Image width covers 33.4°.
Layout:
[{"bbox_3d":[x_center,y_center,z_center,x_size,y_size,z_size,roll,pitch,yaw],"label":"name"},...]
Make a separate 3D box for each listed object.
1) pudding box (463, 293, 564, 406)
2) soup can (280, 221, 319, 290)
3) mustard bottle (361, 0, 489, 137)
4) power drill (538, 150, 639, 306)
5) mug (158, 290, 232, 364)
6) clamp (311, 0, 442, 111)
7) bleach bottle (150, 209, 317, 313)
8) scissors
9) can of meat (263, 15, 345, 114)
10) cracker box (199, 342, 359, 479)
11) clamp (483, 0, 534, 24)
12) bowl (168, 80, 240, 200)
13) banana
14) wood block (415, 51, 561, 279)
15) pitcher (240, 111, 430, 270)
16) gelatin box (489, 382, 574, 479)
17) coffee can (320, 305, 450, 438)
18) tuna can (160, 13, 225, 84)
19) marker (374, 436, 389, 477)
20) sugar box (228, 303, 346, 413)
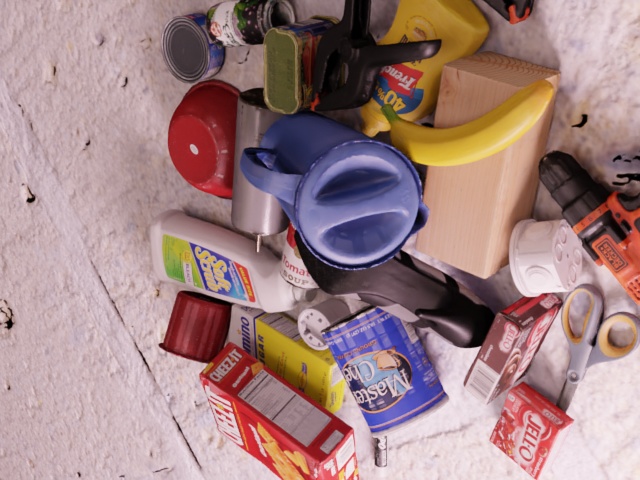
[{"bbox_3d":[0.207,0.113,1.147,0.039,0.089,0.114,39,129,24],"label":"pudding box"},{"bbox_3d":[-0.009,0.002,1.303,0.069,0.068,0.102,32,126,27],"label":"soup can"},{"bbox_3d":[0.095,-0.183,1.145,0.096,0.058,0.192,48,132,16],"label":"mustard bottle"},{"bbox_3d":[0.316,-0.048,1.011,0.184,0.057,0.188,52,135,7],"label":"power drill"},{"bbox_3d":[-0.167,0.117,1.473,0.093,0.117,0.081,16,92,-6],"label":"mug"},{"bbox_3d":[0.039,-0.214,1.129,0.210,0.036,0.164,-44,63,53],"label":"clamp"},{"bbox_3d":[-0.112,0.032,1.410,0.251,0.067,0.102,14,116,34],"label":"bleach bottle"},{"bbox_3d":[0.291,0.142,1.137,0.096,0.016,0.202,15,119,34],"label":"scissors"},{"bbox_3d":[-0.019,-0.199,1.219,0.058,0.083,0.102,17,117,35],"label":"can of meat"},{"bbox_3d":[-0.052,0.251,1.399,0.214,0.072,0.164,32,151,26],"label":"cracker box"},{"bbox_3d":[0.177,-0.300,1.040,0.120,0.039,0.171,-23,97,49],"label":"clamp"},{"bbox_3d":[-0.146,-0.123,1.380,0.162,0.055,0.162,17,118,35],"label":"bowl"},{"bbox_3d":[0.138,-0.107,1.029,0.198,0.037,0.069,-3,106,41],"label":"banana"},{"bbox_3d":[0.171,-0.079,1.101,0.091,0.090,0.206,24,121,32],"label":"wood block"},{"bbox_3d":[-0.001,-0.070,1.151,0.149,0.145,0.243,59,175,-23],"label":"pitcher"},{"bbox_3d":[0.235,0.214,1.195,0.073,0.030,0.089,39,135,30],"label":"gelatin box"},{"bbox_3d":[0.077,0.148,1.265,0.103,0.102,0.140,-28,88,44],"label":"coffee can"},{"bbox_3d":[-0.161,-0.244,1.357,0.086,0.033,0.086,17,118,35],"label":"tuna can"},{"bbox_3d":[0.079,0.247,1.361,0.020,0.020,0.121,16,117,36],"label":"marker"},{"bbox_3d":[-0.045,0.154,1.411,0.176,0.048,0.093,26,124,29],"label":"sugar box"}]
